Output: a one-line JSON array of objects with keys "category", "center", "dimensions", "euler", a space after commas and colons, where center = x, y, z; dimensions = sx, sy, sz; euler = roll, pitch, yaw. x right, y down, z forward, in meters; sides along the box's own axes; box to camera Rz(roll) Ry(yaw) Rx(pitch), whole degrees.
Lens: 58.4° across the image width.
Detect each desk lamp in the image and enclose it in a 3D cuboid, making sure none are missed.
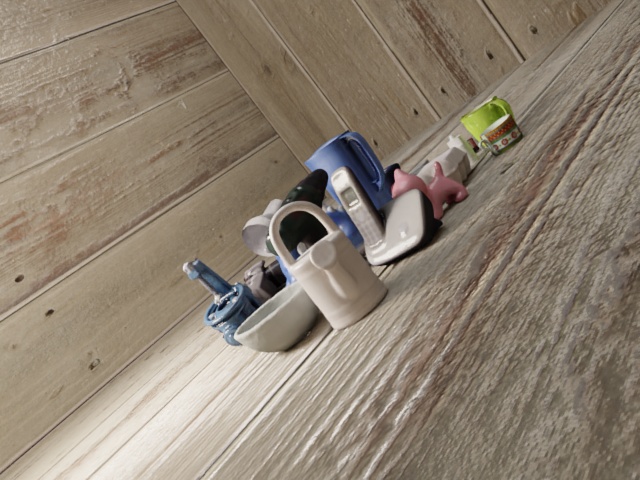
[{"category": "desk lamp", "center": [-0.103, -0.007, 1.667], "dimensions": [0.117, 0.213, 0.204], "euler": [-33, 8, 38]}]

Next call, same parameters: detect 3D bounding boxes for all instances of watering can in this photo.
[{"category": "watering can", "center": [0.007, 0.027, 0.842], "dimensions": [0.101, 0.194, 0.172], "euler": [-41, 7, -26]}]

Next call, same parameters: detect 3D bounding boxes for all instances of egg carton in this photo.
[{"category": "egg carton", "center": [0.258, -0.135, 1.200], "dimensions": [0.107, 0.069, 0.150], "euler": [-34, 7, 33]}]

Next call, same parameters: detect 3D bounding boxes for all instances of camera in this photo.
[{"category": "camera", "center": [-0.142, 0.102, 1.612], "dimensions": [0.137, 0.101, 0.143], "euler": [-37, 6, 6]}]

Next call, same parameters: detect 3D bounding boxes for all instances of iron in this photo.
[{"category": "iron", "center": [0.011, 0.004, 1.245], "dimensions": [0.258, 0.141, 0.118], "euler": [-39, 6, -11]}]

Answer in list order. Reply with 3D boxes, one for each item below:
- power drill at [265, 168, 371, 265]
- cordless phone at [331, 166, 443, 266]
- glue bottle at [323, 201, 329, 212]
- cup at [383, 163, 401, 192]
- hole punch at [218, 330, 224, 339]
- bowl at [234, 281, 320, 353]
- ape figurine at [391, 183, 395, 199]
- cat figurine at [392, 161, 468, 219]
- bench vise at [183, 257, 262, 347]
[{"category": "power drill", "center": [0.003, -0.011, 1.087], "dimensions": [0.075, 0.208, 0.230], "euler": [-32, 8, 42]}, {"category": "cordless phone", "center": [0.102, -0.057, 0.965], "dimensions": [0.147, 0.185, 0.094], "euler": [-32, 9, 44]}, {"category": "glue bottle", "center": [0.028, -0.042, 1.346], "dimensions": [0.078, 0.173, 0.037], "euler": [-35, 7, 24]}, {"category": "cup", "center": [0.196, -0.148, 1.546], "dimensions": [0.118, 0.095, 0.091], "euler": [-42, 7, -32]}, {"category": "hole punch", "center": [-0.231, 0.193, 1.493], "dimensions": [0.101, 0.091, 0.108], "euler": [-43, 8, -38]}, {"category": "bowl", "center": [-0.058, 0.137, 0.965], "dimensions": [0.167, 0.075, 0.167], "euler": [-37, 6, 5]}, {"category": "ape figurine", "center": [0.174, -0.075, 1.127], "dimensions": [0.076, 0.092, 0.078], "euler": [-32, 8, 42]}, {"category": "cat figurine", "center": [0.188, -0.092, 1.051], "dimensions": [0.128, 0.118, 0.067], "euler": [-39, 6, -14]}, {"category": "bench vise", "center": [-0.232, 0.132, 1.337], "dimensions": [0.121, 0.220, 0.207], "euler": [-38, 6, -3]}]
